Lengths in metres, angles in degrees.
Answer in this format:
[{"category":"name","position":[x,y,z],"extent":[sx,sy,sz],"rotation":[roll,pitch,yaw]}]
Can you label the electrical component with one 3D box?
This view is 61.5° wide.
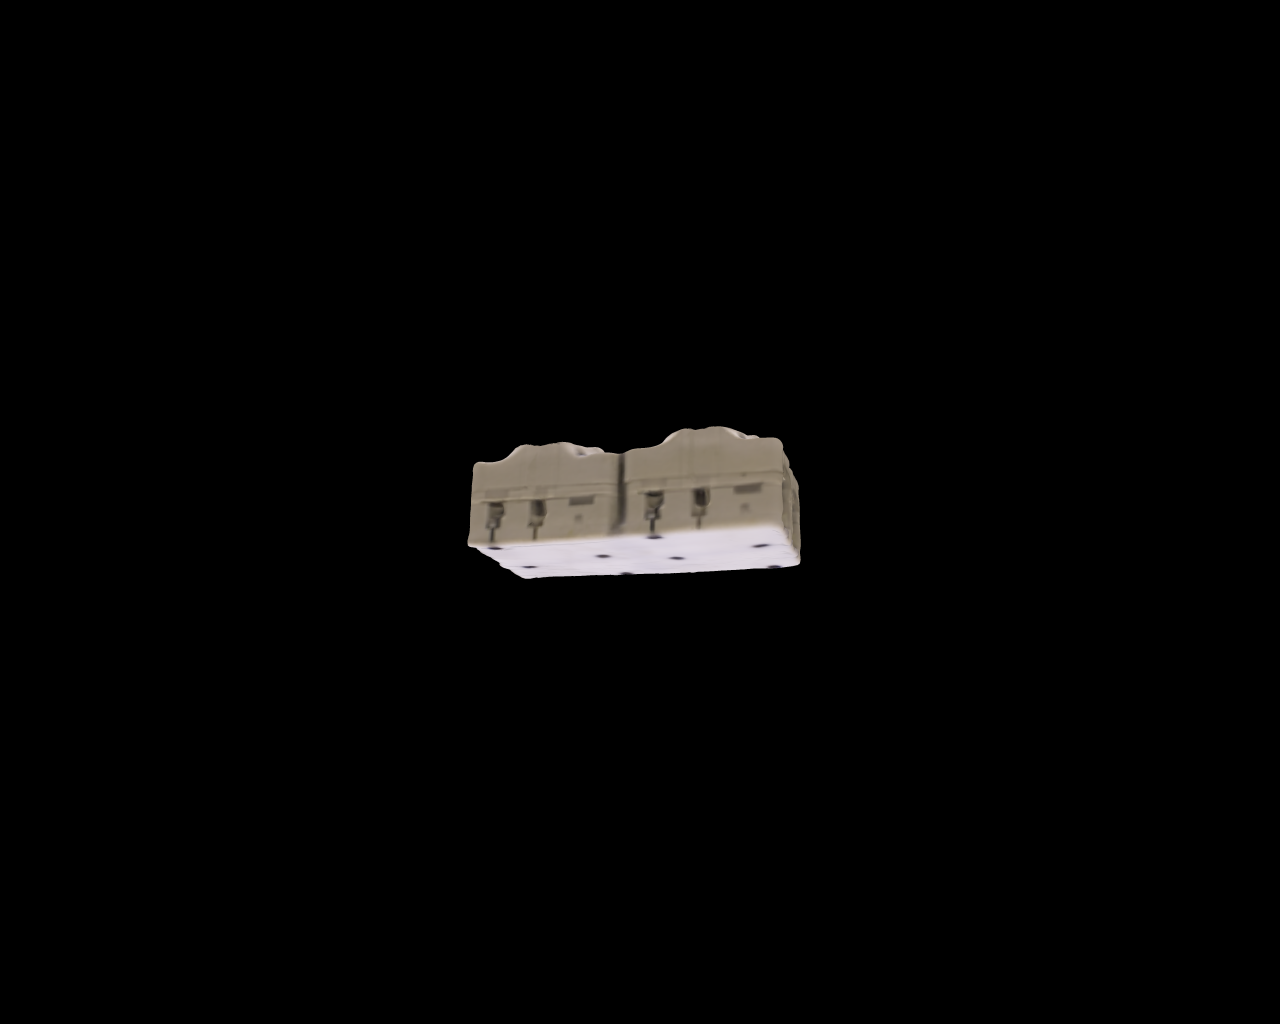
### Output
[{"category":"electrical component","position":[0.001,-0.003,0.650],"extent":[0.186,0.060,0.105],"rotation":[-4,-15,14]}]
